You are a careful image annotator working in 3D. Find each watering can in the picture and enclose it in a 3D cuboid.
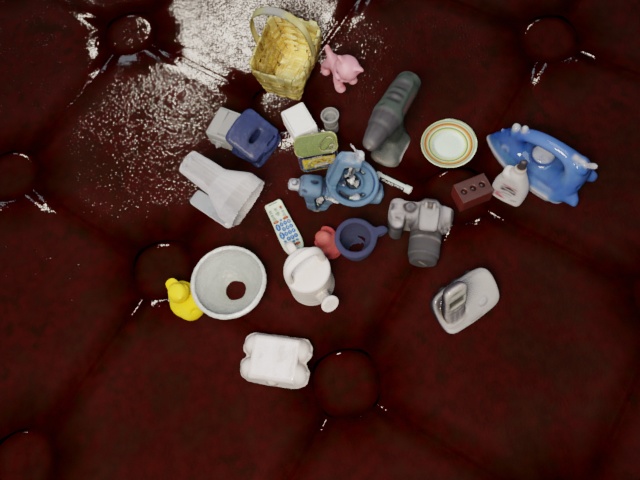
[{"bbox_3d":[-0.020,0.072,1.199,0.172,0.194,0.101,32,76,16],"label":"watering can"}]

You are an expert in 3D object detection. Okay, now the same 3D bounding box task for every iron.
[{"bbox_3d":[0.490,-0.193,1.273,0.257,0.141,0.119,37,78,17],"label":"iron"}]

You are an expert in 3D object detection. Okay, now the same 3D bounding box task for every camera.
[{"bbox_3d":[0.216,-0.017,1.258,0.143,0.101,0.137,7,71,8],"label":"camera"}]

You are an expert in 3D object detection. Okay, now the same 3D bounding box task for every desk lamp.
[{"bbox_3d":[-0.218,-0.105,1.272,0.203,0.214,0.118,31,76,15],"label":"desk lamp"}]

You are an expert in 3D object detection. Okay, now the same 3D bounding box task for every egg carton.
[{"bbox_3d":[-0.092,0.255,1.207,0.150,0.069,0.107,5,71,8],"label":"egg carton"}]

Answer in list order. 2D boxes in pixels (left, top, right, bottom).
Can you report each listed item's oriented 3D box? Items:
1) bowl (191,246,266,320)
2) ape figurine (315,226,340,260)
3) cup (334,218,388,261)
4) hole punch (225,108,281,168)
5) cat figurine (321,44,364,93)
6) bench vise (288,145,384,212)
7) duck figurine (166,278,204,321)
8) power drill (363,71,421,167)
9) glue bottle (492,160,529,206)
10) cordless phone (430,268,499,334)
[{"bbox_3d":[-0.196,0.102,1.270,0.167,0.075,0.167,-2,70,5],"label":"bowl"},{"bbox_3d":[0.012,0.005,1.275,0.076,0.092,0.078,35,77,16],"label":"ape figurine"},{"bbox_3d":[0.092,0.005,1.265,0.118,0.095,0.091,-19,69,-1],"label":"cup"},{"bbox_3d":[-0.159,-0.247,1.383,0.101,0.091,0.109,31,76,15],"label":"hole punch"},{"bbox_3d":[0.052,-0.432,1.415,0.067,0.118,0.127,-36,71,-7],"label":"cat figurine"},{"bbox_3d":[0.035,-0.124,1.251,0.207,0.220,0.121,-18,69,-1],"label":"bench vise"},{"bbox_3d":[-0.303,0.127,1.265,0.077,0.086,0.104,-39,71,-8],"label":"duck figurine"},{"bbox_3d":[0.159,-0.255,1.292,0.075,0.208,0.230,22,74,13],"label":"power drill"},{"bbox_3d":[0.421,-0.131,1.240,0.078,0.173,0.037,27,75,15],"label":"glue bottle"},{"bbox_3d":[0.298,0.109,1.159,0.147,0.185,0.094,-36,70,-7],"label":"cordless phone"}]
